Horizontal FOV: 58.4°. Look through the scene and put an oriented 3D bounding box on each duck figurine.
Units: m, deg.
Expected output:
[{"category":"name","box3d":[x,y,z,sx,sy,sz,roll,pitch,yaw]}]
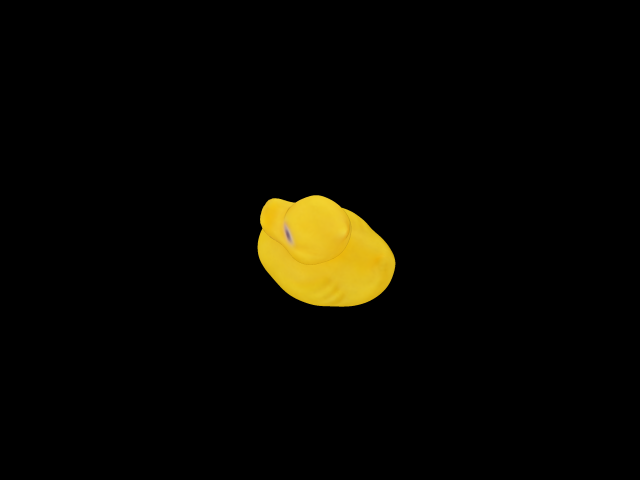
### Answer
[{"category":"duck figurine","box3d":[0.004,0.001,0.400,0.104,0.086,0.077,21,72,7]}]
